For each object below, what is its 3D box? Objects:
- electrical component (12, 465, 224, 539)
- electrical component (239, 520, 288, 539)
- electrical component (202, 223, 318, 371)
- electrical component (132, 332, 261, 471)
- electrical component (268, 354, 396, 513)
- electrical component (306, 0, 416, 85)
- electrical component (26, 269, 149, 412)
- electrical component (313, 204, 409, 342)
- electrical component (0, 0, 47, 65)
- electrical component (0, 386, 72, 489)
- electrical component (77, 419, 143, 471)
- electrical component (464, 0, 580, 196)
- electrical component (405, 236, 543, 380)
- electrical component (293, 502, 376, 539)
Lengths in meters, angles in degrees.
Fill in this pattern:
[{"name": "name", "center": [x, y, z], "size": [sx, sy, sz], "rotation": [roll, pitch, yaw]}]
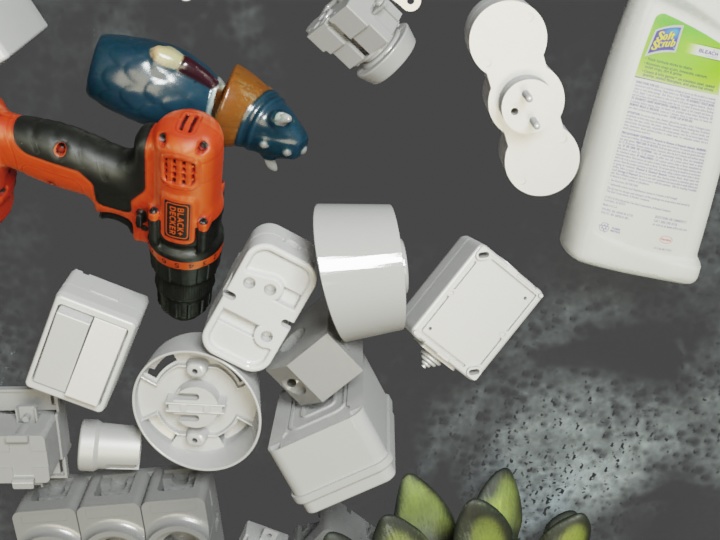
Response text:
[{"name": "electrical component", "center": [-0.190, 0.214, 0.859], "size": [0.150, 0.061, 0.089], "rotation": [-5, 111, 1]}, {"name": "electrical component", "center": [-0.085, 0.242, 0.874], "size": [0.048, 0.055, 0.066], "rotation": [22, 109, -9]}, {"name": "electrical component", "center": [-0.072, 0.018, 0.785], "size": [0.054, 0.059, 0.095], "rotation": [28, 108, -11]}, {"name": "electrical component", "center": [-0.122, 0.098, 0.814], "size": [0.099, 0.064, 0.099], "rotation": [0, 111, 0]}, {"name": "electrical component", "center": [-0.018, 0.119, 0.797], "size": [0.078, 0.113, 0.057], "rotation": [-25, 106, 9]}, {"name": "electrical component", "center": [0.004, -0.158, 0.722], "size": [0.055, 0.048, 0.066], "rotation": [41, 140, -21]}, {"name": "electrical component", "center": [-0.205, 0.059, 0.800], "size": [0.062, 0.061, 0.096], "rotation": [22, 109, -9]}, {"name": "electrical component", "center": [0.000, 0.000, 0.760], "size": [0.064, 0.099, 0.099], "rotation": [-6, 111, -5]}, {"name": "electrical component", "center": [-0.272, -0.145, 0.696], "size": [0.109, 0.108, 0.056], "rotation": [-28, 111, 10]}, {"name": "electrical component", "center": [-0.292, 0.132, 0.826], "size": [0.121, 0.063, 0.078], "rotation": [-1, 111, 0]}, {"name": "electrical component", "center": [-0.195, 0.138, 0.843], "size": [0.046, 0.040, 0.040], "rotation": [5, 111, -8]}, {"name": "electrical component", "center": [0.112, -0.114, 0.728], "size": [0.052, 0.073, 0.138], "rotation": [-17, 110, 6]}, {"name": "electrical component", "center": [0.074, 0.031, 0.782], "size": [0.062, 0.061, 0.096], "rotation": [38, 92, -14]}, {"name": "electrical component", "center": [-0.008, 0.237, 0.873], "size": [0.089, 0.055, 0.050], "rotation": [38, 106, -14]}]
